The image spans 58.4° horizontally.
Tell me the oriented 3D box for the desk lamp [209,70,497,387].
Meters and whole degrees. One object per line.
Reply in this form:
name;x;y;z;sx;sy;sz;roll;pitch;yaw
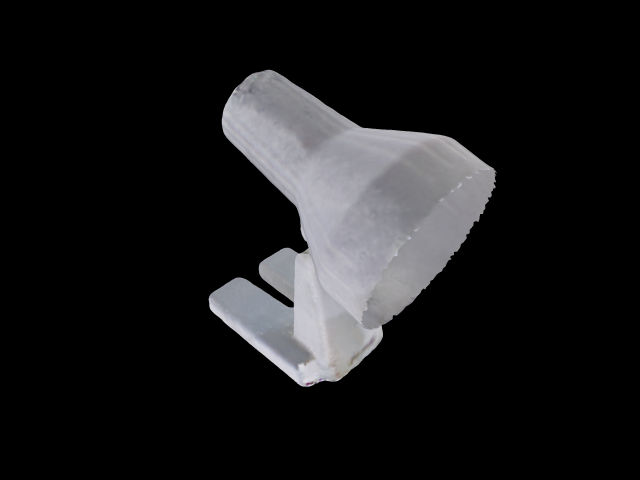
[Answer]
desk lamp;0.004;0.001;0.400;0.202;0.214;0.118;29;46;33
